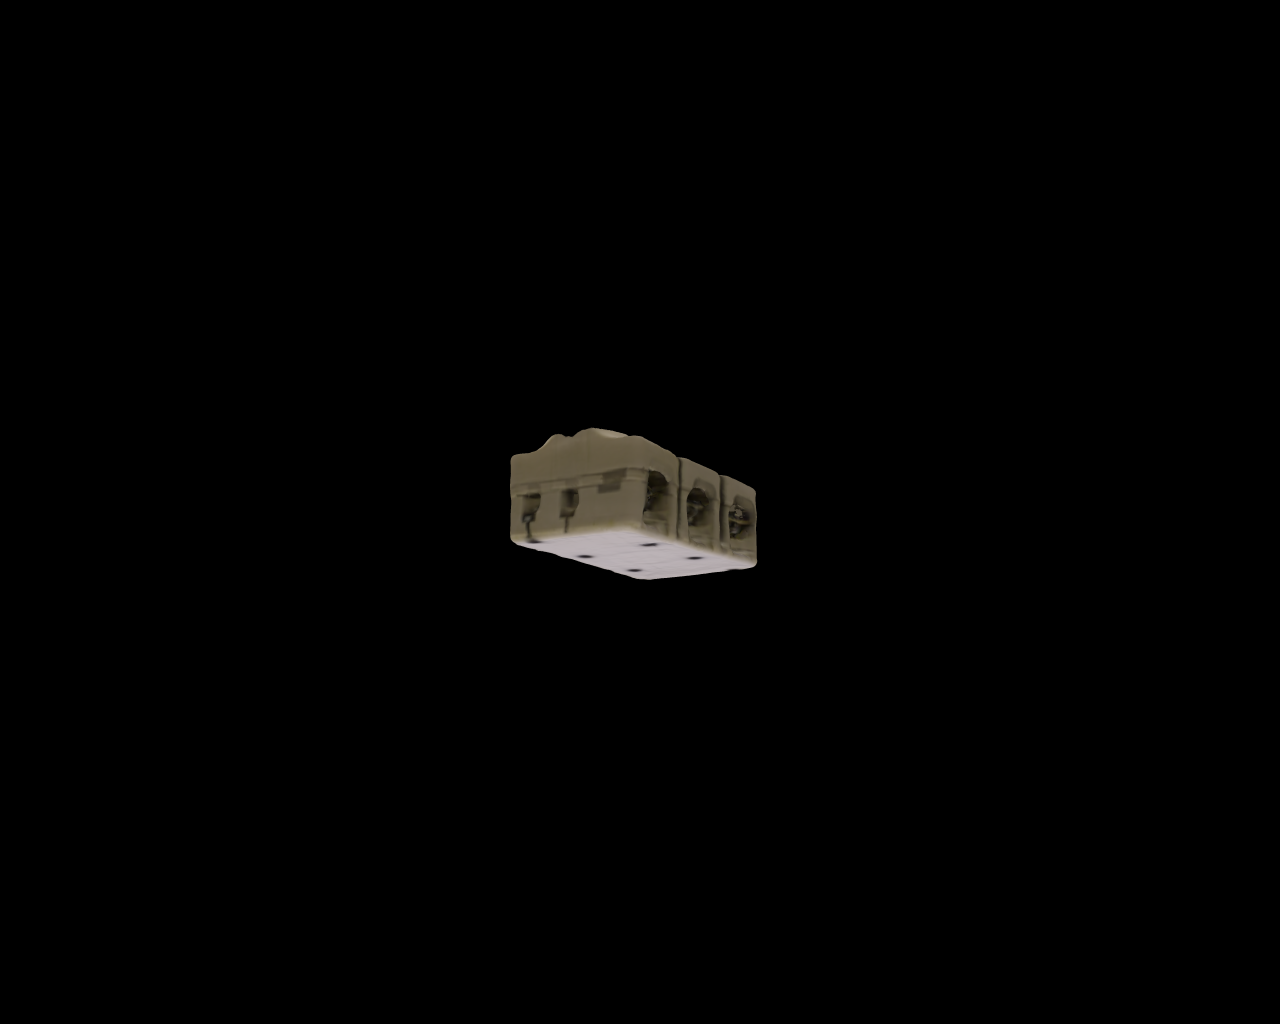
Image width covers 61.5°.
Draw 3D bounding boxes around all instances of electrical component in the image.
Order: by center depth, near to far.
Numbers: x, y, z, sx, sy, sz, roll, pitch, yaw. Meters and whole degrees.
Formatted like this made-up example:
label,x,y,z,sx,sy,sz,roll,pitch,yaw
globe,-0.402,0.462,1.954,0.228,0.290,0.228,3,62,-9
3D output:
label,x,y,z,sx,sy,sz,roll,pitch,yaw
electrical component,0.001,-0.003,0.650,0.089,0.062,0.150,-8,-16,31
